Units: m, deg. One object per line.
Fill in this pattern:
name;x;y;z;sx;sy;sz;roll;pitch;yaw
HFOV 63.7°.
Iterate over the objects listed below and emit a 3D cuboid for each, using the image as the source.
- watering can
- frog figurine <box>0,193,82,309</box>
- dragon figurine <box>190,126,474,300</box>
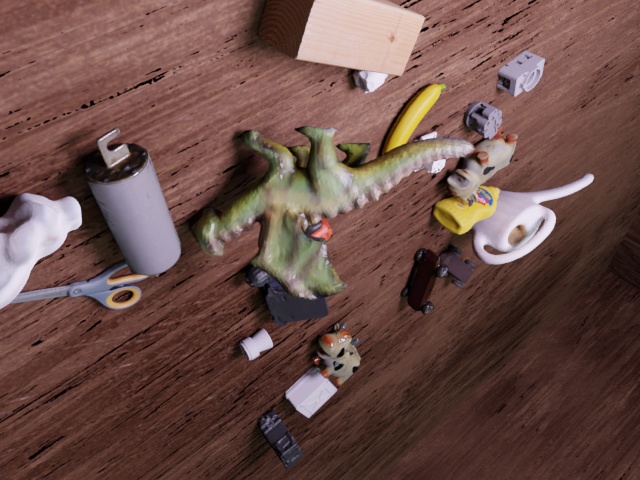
watering can;0.508;-0.075;1.319;0.350;0.227;0.102;-41;128;-10
frog figurine;-0.337;0.014;0.557;0.135;0.123;0.160;-29;171;37
dragon figurine;0.002;-0.037;0.725;0.121;0.410;0.245;45;49;-70
